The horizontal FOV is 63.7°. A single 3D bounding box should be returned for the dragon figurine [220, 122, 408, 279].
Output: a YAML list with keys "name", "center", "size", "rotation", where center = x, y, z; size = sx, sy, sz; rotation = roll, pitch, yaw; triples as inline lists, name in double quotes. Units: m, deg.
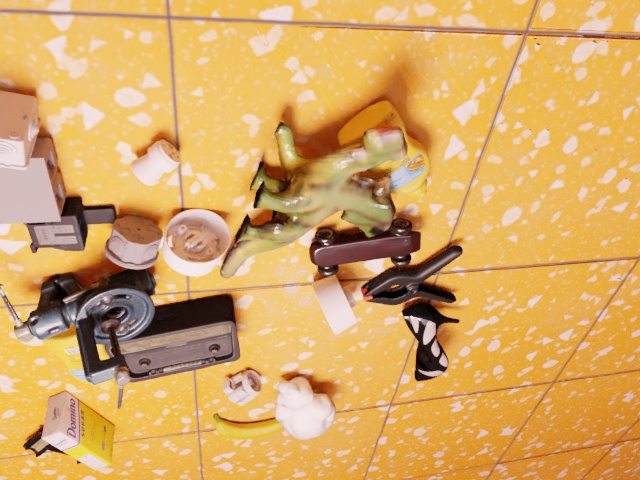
- name: "dragon figurine"
  center: [0.002, -0.040, 0.800]
  size: [0.242, 0.125, 0.401]
  rotation: [13, 140, -17]

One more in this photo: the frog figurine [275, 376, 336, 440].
- name: "frog figurine"
  center: [-0.037, 0.384, 1.181]
  size: [0.137, 0.125, 0.156]
  rotation: [-1, 146, 11]
